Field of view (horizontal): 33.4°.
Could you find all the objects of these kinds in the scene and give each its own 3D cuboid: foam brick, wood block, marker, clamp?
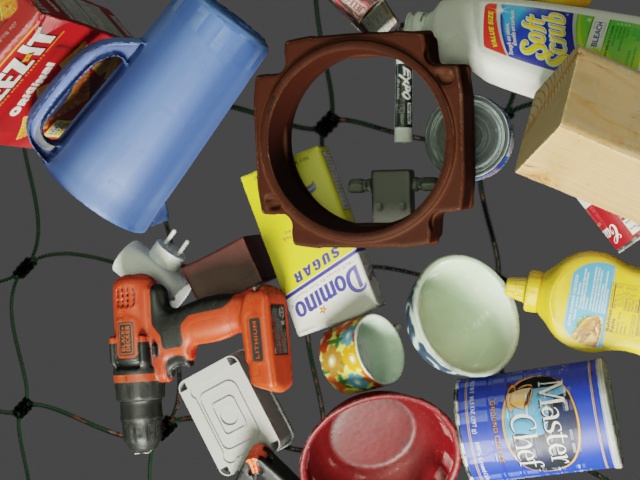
[{"bbox_3d":[-0.094,0.034,1.120,0.078,0.051,0.053,-26,86,16],"label":"foam brick"},{"bbox_3d":[0.288,-0.074,0.924,0.206,0.091,0.090,22,65,-6],"label":"wood block"},{"bbox_3d":[0.085,-0.159,1.078,0.020,0.020,0.121,1,92,16],"label":"marker"},{"bbox_3d":[-0.051,0.308,1.100,0.165,0.036,0.210,-15,108,18],"label":"clamp"}]

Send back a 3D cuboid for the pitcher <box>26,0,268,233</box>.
[{"bbox_3d":[-0.172,-0.141,1.092,0.145,0.149,0.243,40,99,13],"label":"pitcher"}]

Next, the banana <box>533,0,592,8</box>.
[{"bbox_3d":[0.181,-0.291,1.036,0.070,0.037,0.198,-36,82,17],"label":"banana"}]

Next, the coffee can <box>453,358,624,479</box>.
[{"bbox_3d":[0.207,0.172,1.011,0.140,0.102,0.103,-11,89,16],"label":"coffee can"}]

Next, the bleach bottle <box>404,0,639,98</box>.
[{"bbox_3d":[0.201,-0.177,1.016,0.251,0.068,0.102,13,75,17],"label":"bleach bottle"}]

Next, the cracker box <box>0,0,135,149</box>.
[{"bbox_3d":[-0.297,-0.174,1.087,0.164,0.213,0.072,-45,79,13],"label":"cracker box"}]

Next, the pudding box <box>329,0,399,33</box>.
[{"bbox_3d":[0.028,-0.241,1.042,0.039,0.113,0.090,-45,80,10],"label":"pudding box"}]

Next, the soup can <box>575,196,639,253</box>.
[{"bbox_3d":[0.277,-0.048,1.001,0.068,0.068,0.102,-38,81,14],"label":"soup can"}]

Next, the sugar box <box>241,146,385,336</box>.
[{"bbox_3d":[-0.007,0.001,1.097,0.093,0.048,0.176,-22,85,16],"label":"sugar box"}]

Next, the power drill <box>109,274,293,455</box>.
[{"bbox_3d":[-0.123,0.120,1.069,0.188,0.057,0.184,-6,86,19],"label":"power drill"}]

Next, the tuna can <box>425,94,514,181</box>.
[{"bbox_3d":[0.147,-0.101,1.054,0.086,0.033,0.086,1,92,16],"label":"tuna can"}]

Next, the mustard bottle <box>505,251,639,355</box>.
[{"bbox_3d":[0.272,0.061,1.011,0.192,0.058,0.096,10,95,15],"label":"mustard bottle"}]

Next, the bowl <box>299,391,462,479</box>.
[{"bbox_3d":[0.057,0.207,1.061,0.162,0.055,0.162,-3,116,-6],"label":"bowl"}]
